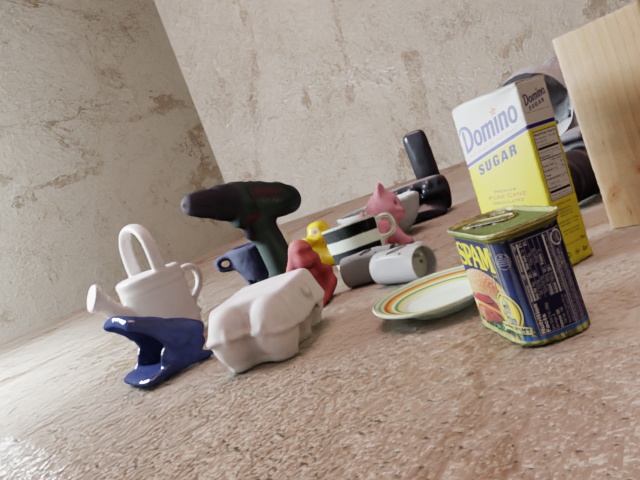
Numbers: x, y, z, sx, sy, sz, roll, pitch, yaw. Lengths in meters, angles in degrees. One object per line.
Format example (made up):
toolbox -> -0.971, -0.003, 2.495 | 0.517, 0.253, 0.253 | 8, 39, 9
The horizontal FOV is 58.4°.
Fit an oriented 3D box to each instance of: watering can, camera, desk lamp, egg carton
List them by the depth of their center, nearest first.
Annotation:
egg carton -> -0.054, 0.084, 0.626 | 0.107, 0.069, 0.150 | -19, 6, 15
camera -> 0.348, -0.101, 0.796 | 0.137, 0.101, 0.142 | -24, 6, -29
watering can -> -0.259, 0.071, 0.864 | 0.100, 0.194, 0.173 | -18, 6, 27
desk lamp -> 0.398, -0.197, 0.956 | 0.117, 0.213, 0.204 | -15, 8, 44

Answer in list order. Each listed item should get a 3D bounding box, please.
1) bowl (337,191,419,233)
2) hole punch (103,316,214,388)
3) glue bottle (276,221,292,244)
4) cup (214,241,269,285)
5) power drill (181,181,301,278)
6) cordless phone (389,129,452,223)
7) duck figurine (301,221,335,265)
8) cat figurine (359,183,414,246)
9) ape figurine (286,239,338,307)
bowl -> 0.123, -0.035, 1.116 | 0.167, 0.075, 0.167 | -20, 5, 2
hole punch -> -0.198, 0.119, 0.701 | 0.101, 0.091, 0.108 | -25, 7, -37
glue bottle -> -0.095, -0.006, 1.126 | 0.078, 0.173, 0.037 | -19, 6, 15
cup -> -0.127, 0.055, 1.057 | 0.118, 0.095, 0.091 | -22, 6, -13
power drill -> -0.106, -0.005, 0.965 | 0.075, 0.208, 0.230 | -15, 8, 43
cordless phone -> 0.191, -0.131, 1.222 | 0.147, 0.185, 0.094 | -20, 6, 9
duck figurine -> 0.010, 0.004, 1.095 | 0.105, 0.086, 0.077 | -24, 7, -31
cat figurine -> 0.104, -0.036, 0.976 | 0.067, 0.118, 0.128 | -16, 7, 37
ape figurine -> -0.018, 0.044, 0.773 | 0.078, 0.092, 0.076 | -23, 6, -27
